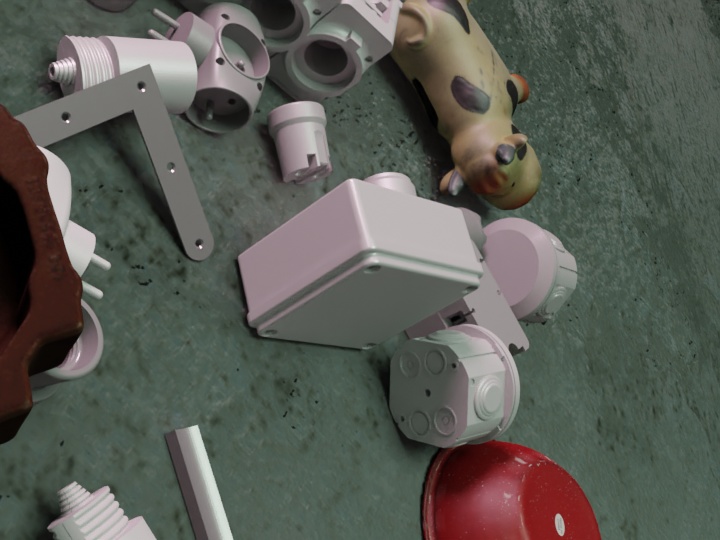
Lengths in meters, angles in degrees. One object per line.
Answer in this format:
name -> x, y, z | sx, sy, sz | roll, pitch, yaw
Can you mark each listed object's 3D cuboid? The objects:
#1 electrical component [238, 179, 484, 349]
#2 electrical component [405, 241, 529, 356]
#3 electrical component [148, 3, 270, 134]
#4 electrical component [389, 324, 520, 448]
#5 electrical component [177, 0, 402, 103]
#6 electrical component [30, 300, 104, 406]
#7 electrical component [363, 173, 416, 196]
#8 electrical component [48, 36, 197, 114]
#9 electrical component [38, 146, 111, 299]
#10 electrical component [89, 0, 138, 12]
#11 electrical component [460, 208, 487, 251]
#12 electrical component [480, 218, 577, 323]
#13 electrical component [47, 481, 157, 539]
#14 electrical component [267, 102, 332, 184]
electrical component -> 0.000, 0.000, 0.665 | 0.109, 0.109, 0.056 | 11, 56, -46
electrical component -> 0.069, 0.033, 0.768 | 0.050, 0.056, 0.089 | -28, 89, -54
electrical component -> -0.102, -0.139, 0.690 | 0.079, 0.044, 0.077 | 29, 47, -35
electrical component -> 0.061, 0.078, 0.710 | 0.051, 0.080, 0.080 | -5, 70, -45
electrical component -> -0.056, -0.190, 0.740 | 0.150, 0.089, 0.061 | 38, 42, -28
electrical component -> -0.153, 0.039, 0.500 | 0.045, 0.055, 0.045 | 29, 47, -36
electrical component -> 0.021, -0.035, 0.767 | 0.045, 0.045, 0.055 | 18, 54, -43
electrical component -> -0.141, -0.113, 0.624 | 0.081, 0.043, 0.043 | -5, 70, -40
electrical component -> -0.160, -0.012, 0.536 | 0.079, 0.043, 0.077 | 34, 44, -32
electrical component -> -0.140, -0.236, 0.684 | 0.052, 0.074, 0.138 | 28, 47, -36
electrical component -> 0.063, -0.026, 0.812 | 0.062, 0.043, 0.043 | -3, 69, -49
electrical component -> 0.125, 0.003, 0.837 | 0.051, 0.080, 0.080 | 14, 56, -51
electrical component -> -0.114, 0.134, 0.494 | 0.081, 0.043, 0.043 | 59, 36, -2
electrical component -> -0.040, -0.086, 0.733 | 0.040, 0.040, 0.046 | 3, 70, -49
